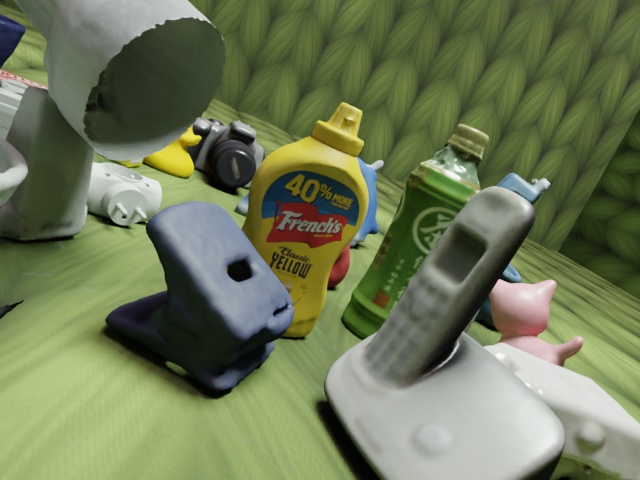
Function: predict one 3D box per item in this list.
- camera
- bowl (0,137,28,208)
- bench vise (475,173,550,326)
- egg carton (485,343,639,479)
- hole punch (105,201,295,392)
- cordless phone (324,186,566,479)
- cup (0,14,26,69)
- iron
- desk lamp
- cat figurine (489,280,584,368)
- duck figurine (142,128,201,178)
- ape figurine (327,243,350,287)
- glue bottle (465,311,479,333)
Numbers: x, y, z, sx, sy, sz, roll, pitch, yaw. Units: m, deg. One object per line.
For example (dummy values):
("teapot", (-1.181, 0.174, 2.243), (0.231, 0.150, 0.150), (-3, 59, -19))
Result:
("camera", (-0.153, -0.143, 0.918), (0.143, 0.101, 0.136), (21, 13, -19))
("bowl", (-0.265, -0.037, 0.325), (0.167, 0.075, 0.167), (24, 12, -5))
("bench vise", (0.216, -0.013, 0.825), (0.207, 0.220, 0.122), (27, 12, 8))
("egg carton", (0.184, 0.144, 0.464), (0.150, 0.069, 0.107), (23, 13, -10))
("hole punch", (-0.066, 0.032, 0.386), (0.101, 0.091, 0.109), (27, 13, 10))
("cordless phone", (0.091, 0.063, 0.347), (0.094, 0.185, 0.147), (17, 15, -34))
("cup", (-0.536, -0.316, 0.899), (0.117, 0.095, 0.092), (26, 12, 2))
("iron", (-0.001, -0.082, 0.871), (0.259, 0.141, 0.118), (11, 19, -48))
("desk lamp", (-0.195, -0.107, 0.427), (0.202, 0.213, 0.118), (29, 13, 17))
("cat figurine", (0.229, 0.099, 0.627), (0.067, 0.118, 0.127), (17, 15, -32))
("duck figurine", (-0.225, -0.150, 0.843), (0.104, 0.086, 0.077), (25, 12, 0))
("ape figurine", (0.006, 0.002, 0.650), (0.076, 0.092, 0.078), (26, 12, 2))
("glue bottle", (0.191, 0.028, 0.715), (0.037, 0.173, 0.078), (20, 13, -23))
